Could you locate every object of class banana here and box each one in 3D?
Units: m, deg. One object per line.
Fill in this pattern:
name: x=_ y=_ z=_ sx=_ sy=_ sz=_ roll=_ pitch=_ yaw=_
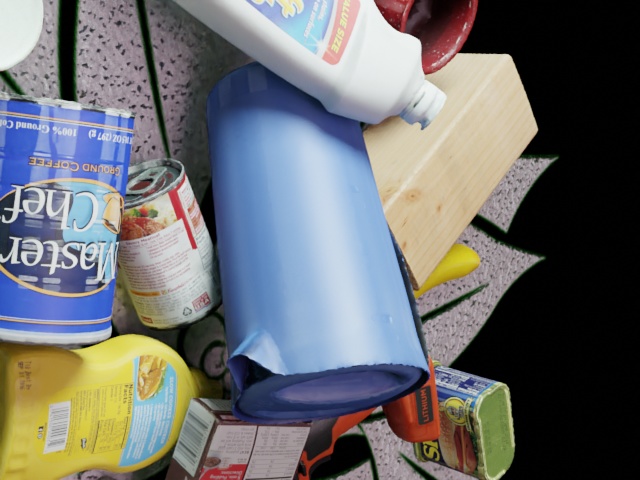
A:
banana: x=0.085 y=0.046 z=0.983 sx=0.197 sy=0.037 sz=0.069 roll=-39 pitch=141 yaw=-33

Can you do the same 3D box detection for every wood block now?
wood block: x=0.092 y=-0.065 z=0.925 sx=0.205 sy=0.091 sz=0.090 roll=-51 pitch=130 yaw=-27

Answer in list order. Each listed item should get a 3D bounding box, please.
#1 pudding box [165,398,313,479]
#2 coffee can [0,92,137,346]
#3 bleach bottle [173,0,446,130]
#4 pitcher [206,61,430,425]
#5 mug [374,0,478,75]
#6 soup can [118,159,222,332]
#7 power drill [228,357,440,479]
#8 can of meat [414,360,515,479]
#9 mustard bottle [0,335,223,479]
pudding box: x=-0.064 y=0.172 z=0.768 sx=0.089 sy=0.039 sz=0.113 roll=10 pitch=105 yaw=-40
coffee can: x=-0.171 y=-0.014 z=0.649 sx=0.102 sy=0.103 sz=0.140 roll=4 pitch=95 yaw=-47
bleach bottle: x=-0.019 y=-0.164 z=0.710 sx=0.250 sy=0.068 sz=0.102 roll=35 pitch=72 yaw=-7
pitcher: x=-0.005 y=0.001 z=0.751 sx=0.149 sy=0.145 sz=0.243 roll=88 pitch=-8 yaw=-68
mug: x=0.065 y=-0.181 z=0.871 sx=0.093 sy=0.082 sz=0.117 roll=-17 pitch=128 yaw=-43
soup can: x=-0.111 y=0.004 z=0.742 sx=0.068 sy=0.069 sz=0.102 roll=-39 pitch=124 yaw=-35
power drill: x=0.012 y=0.172 z=0.883 sx=0.187 sy=0.057 sz=0.184 roll=-27 pitch=128 yaw=-25
can of meat: x=0.137 y=0.175 z=1.026 sx=0.057 sy=0.084 sz=0.102 roll=-29 pitch=118 yaw=-39
mustard bottle: x=-0.143 y=0.114 z=0.736 sx=0.191 sy=0.058 sz=0.096 roll=1 pitch=101 yaw=-47
